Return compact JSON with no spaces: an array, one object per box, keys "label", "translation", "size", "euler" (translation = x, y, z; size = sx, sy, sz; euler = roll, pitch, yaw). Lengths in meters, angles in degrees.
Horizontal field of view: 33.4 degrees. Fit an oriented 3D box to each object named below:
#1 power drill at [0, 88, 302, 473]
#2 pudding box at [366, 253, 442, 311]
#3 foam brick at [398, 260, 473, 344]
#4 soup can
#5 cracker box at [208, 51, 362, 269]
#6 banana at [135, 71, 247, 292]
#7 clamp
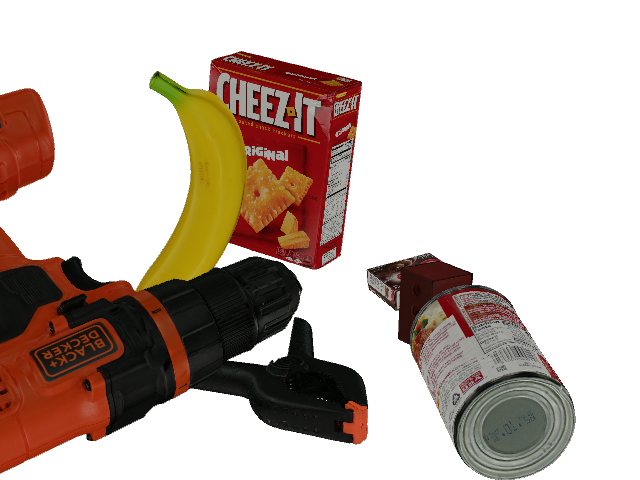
[{"label":"power drill","translation":[-0.126,0.007,0.515],"size":[0.184,0.057,0.188],"euler":[-23,56,-30]},{"label":"pudding box","translation":[0.138,0.060,1.585],"size":[0.113,0.039,0.090],"euler":[-16,24,-20]},{"label":"foam brick","translation":[0.112,0.065,1.045],"size":[0.051,0.078,0.053],"euler":[-10,19,-33]},{"label":"soup can","translation":[0.095,0.077,0.601],"size":[0.068,0.068,0.102],"euler":[0,24,-9]},{"label":"cracker box","translation":[-0.051,-0.090,1.214],"size":[0.164,0.214,0.072],"euler":[18,26,24]},{"label":"banana","translation":[-0.088,-0.025,0.724],"size":[0.069,0.198,0.037],"euler":[8,33,-5]},{"label":"clamp","translation":[-0.023,0.113,0.886],"size":[0.164,0.036,0.210],"euler":[-16,22,-40]}]
